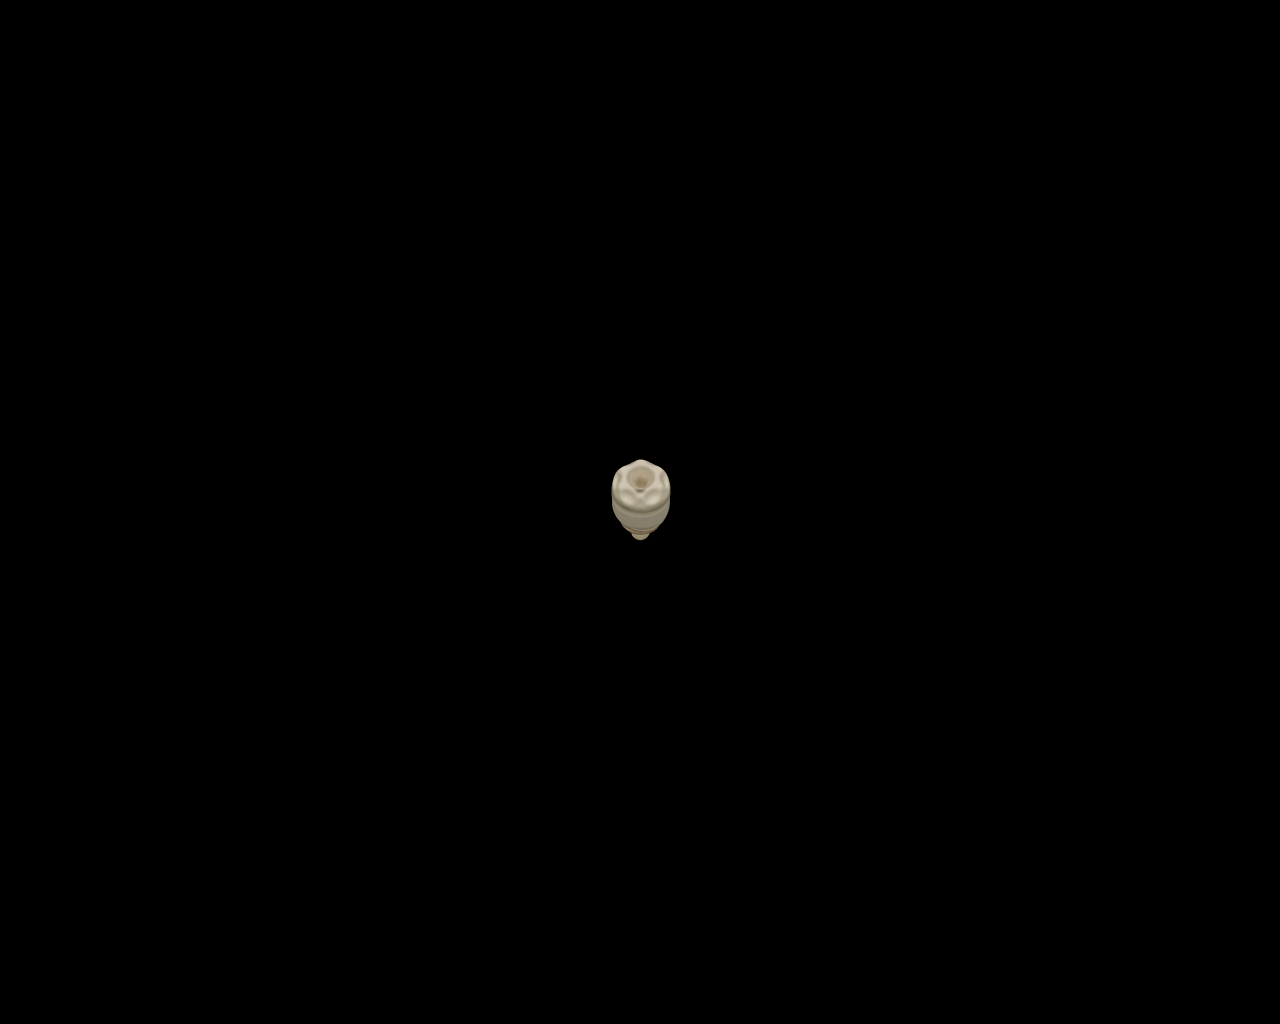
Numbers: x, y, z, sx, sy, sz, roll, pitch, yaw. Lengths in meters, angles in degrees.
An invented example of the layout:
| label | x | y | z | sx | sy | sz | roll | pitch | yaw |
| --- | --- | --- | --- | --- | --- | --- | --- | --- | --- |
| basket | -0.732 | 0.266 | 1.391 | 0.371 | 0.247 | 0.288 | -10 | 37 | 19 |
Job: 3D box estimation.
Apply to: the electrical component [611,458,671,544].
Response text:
| label | x | y | z | sx | sy | sz | roll | pitch | yaw |
| --- | --- | --- | --- | --- | --- | --- | --- | --- | --- |
| electrical component | 0.001 | -0.003 | 0.650 | 0.035 | 0.035 | 0.061 | 0 | -37 | 0 |
